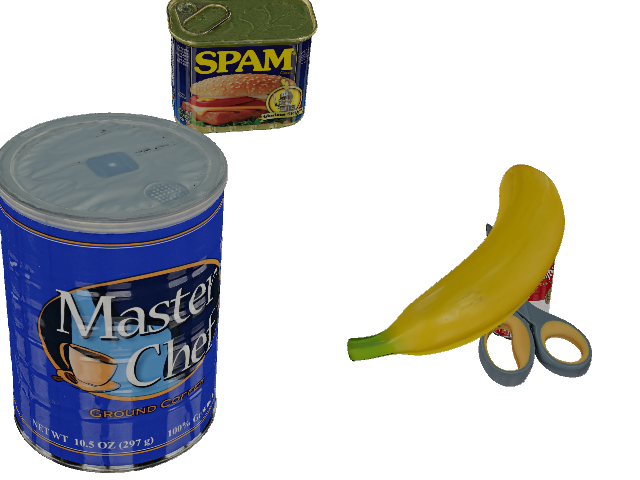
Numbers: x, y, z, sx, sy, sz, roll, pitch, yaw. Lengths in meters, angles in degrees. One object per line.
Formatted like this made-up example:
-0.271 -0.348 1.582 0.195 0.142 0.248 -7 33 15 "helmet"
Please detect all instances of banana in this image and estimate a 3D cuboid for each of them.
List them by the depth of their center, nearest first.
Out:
0.092 0.006 0.572 0.070 0.037 0.197 13 36 33 "banana"

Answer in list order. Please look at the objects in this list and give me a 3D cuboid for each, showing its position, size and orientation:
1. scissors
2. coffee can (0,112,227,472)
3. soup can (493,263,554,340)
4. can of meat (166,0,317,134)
0.176 0.050 0.883 0.096 0.016 0.201 9 37 9 "scissors"
-0.098 0.024 0.509 0.103 0.140 0.103 4 32 -3 "coffee can"
0.230 0.057 1.223 0.068 0.102 0.068 2 18 -1 "soup can"
-0.057 -0.125 0.760 0.102 0.057 0.084 -4 -43 -11 "can of meat"
